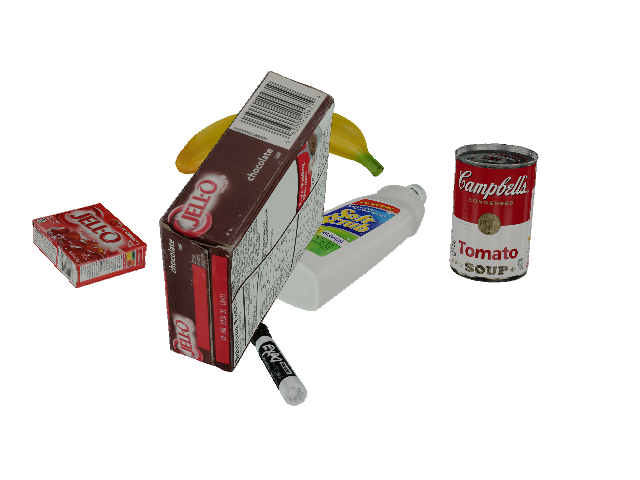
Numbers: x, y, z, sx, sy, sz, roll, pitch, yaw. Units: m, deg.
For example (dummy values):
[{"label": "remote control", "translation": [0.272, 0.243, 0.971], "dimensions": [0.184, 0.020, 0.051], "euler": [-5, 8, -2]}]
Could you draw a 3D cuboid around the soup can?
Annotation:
[{"label": "soup can", "translation": [0.143, -0.024, 0.892], "dimensions": [0.068, 0.102, 0.068], "euler": [1, 20, 0]}]

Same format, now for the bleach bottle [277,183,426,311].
[{"label": "bleach bottle", "translation": [0.037, -0.008, 1.264], "dimensions": [0.103, 0.068, 0.250], "euler": [23, 39, 32]}]

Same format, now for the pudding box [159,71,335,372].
[{"label": "pudding box", "translation": [-0.033, -0.009, 0.499], "dimensions": [0.039, 0.113, 0.090], "euler": [22, -40, 13]}]

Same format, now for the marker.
[{"label": "marker", "translation": [-0.037, 0.098, 0.872], "dimensions": [0.020, 0.020, 0.121], "euler": [0, 20, -19]}]

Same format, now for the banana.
[{"label": "banana", "translation": [-0.038, -0.092, 0.966], "dimensions": [0.197, 0.070, 0.037], "euler": [-2, -42, -21]}]

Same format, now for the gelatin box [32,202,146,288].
[{"label": "gelatin box", "translation": [-0.216, 0.002, 0.994], "dimensions": [0.073, 0.030, 0.089], "euler": [-17, 40, -36]}]
